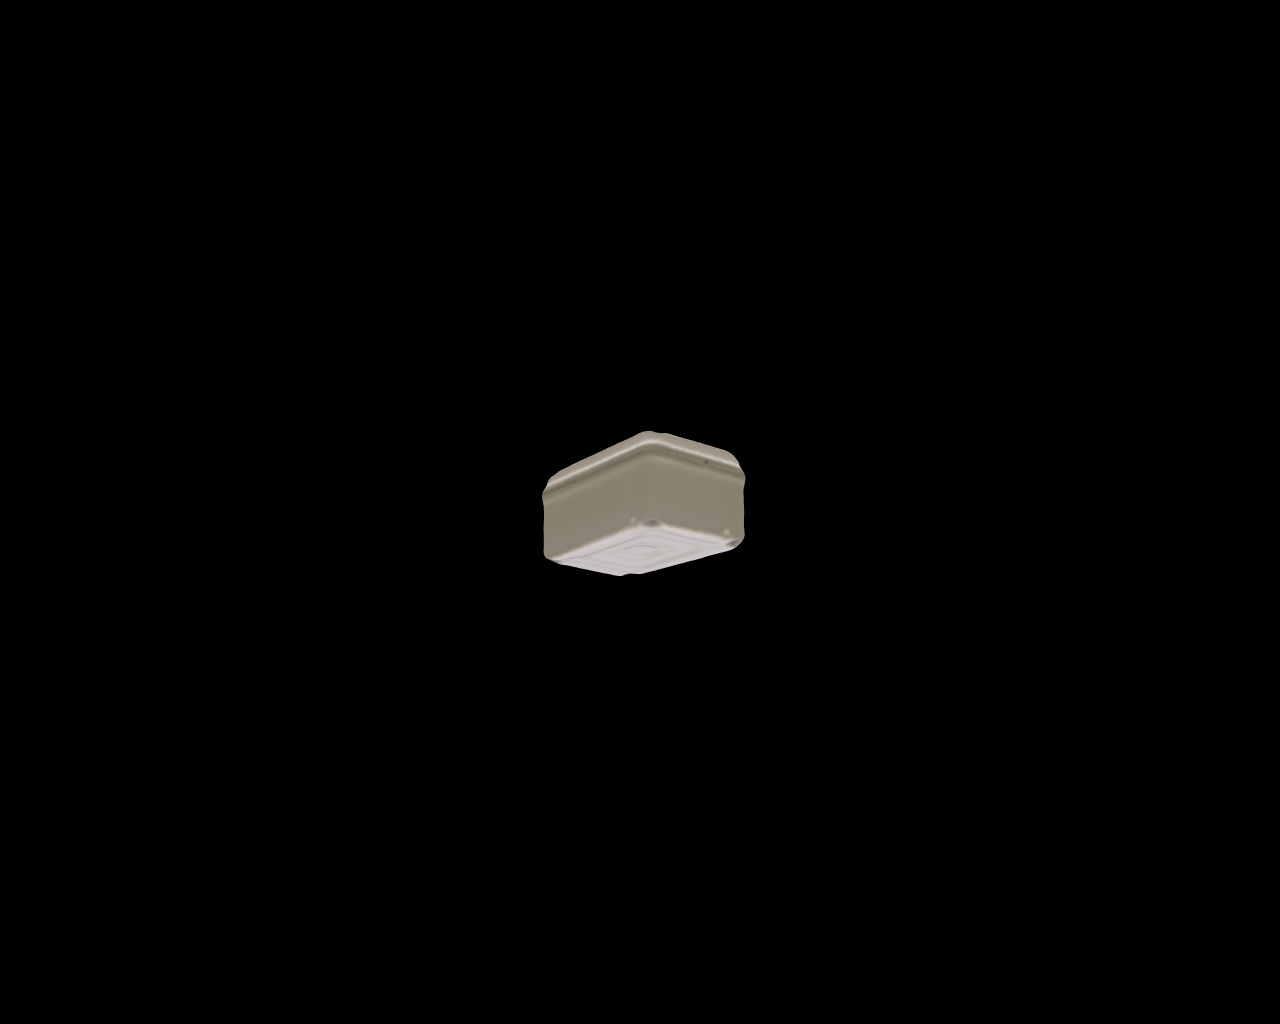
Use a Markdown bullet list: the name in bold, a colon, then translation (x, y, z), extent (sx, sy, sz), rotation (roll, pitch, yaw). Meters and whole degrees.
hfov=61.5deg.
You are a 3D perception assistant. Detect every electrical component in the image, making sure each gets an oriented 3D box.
- **electrical component**: translation (0.001, -0.003, 0.650), extent (0.078, 0.057, 0.113), rotation (14, -22, -38)
